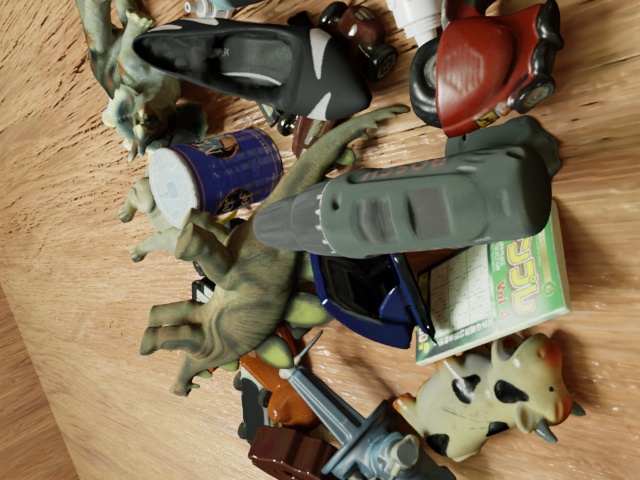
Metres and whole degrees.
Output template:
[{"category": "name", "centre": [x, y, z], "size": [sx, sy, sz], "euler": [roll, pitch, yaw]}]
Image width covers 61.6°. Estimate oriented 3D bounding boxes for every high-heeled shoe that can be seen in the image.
[{"category": "high-heeled shoe", "centre": [-0.074, -0.170, 0.522], "size": [0.249, 0.145, 0.086], "euler": [33, 124, 44]}]

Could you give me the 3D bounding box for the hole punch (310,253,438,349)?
[{"category": "hole punch", "centre": [0.052, 0.043, 0.532], "size": [0.115, 0.092, 0.142], "euler": [59, -172, -32]}]

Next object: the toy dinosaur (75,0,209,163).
[{"category": "toy dinosaur", "centre": [-0.276, -0.254, 0.779], "size": [0.405, 0.131, 0.192], "euler": [45, 124, 35]}]

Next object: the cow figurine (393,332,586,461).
[{"category": "cow figurine", "centre": [0.169, 0.160, 0.540], "size": [0.127, 0.085, 0.194], "euler": [51, 136, 25]}]

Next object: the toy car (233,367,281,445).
[{"category": "toy car", "centre": [-0.102, 0.291, 0.920], "size": [0.074, 0.056, 0.201], "euler": [21, 124, 33]}]

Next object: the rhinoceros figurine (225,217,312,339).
[{"category": "rhinoceros figurine", "centre": [-0.082, 0.058, 0.749], "size": [0.112, 0.073, 0.190], "euler": [-37, 85, 7]}]

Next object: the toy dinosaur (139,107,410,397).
[{"category": "toy dinosaur", "centre": [-0.072, 0.033, 0.621], "size": [0.471, 0.198, 0.105], "euler": [-60, 21, 27]}]

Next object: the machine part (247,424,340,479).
[{"category": "machine part", "centre": [-0.020, 0.333, 0.790], "size": [0.179, 0.056, 0.179], "euler": [19, 149, 12]}]

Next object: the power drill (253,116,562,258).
[{"category": "power drill", "centre": [0.084, -0.044, 0.438], "size": [0.232, 0.207, 0.086], "euler": [-4, 99, 45]}]

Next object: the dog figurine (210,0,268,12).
[{"category": "dog figurine", "centre": [-0.056, -0.338, 0.472], "size": [0.109, 0.191, 0.219], "euler": [16, 136, 49]}]

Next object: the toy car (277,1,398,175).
[{"category": "toy car", "centre": [0.009, -0.155, 0.583], "size": [0.089, 0.053, 0.202], "euler": [48, 136, 15]}]

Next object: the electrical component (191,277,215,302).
[{"category": "electrical component", "centre": [-0.159, 0.117, 0.893], "size": [0.115, 0.058, 0.134], "euler": [32, 130, 31]}]

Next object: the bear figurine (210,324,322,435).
[{"category": "bear figurine", "centre": [-0.073, 0.211, 0.795], "size": [0.120, 0.132, 0.196], "euler": [-40, 72, 37]}]

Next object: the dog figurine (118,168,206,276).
[{"category": "dog figurine", "centre": [-0.207, -0.033, 0.856], "size": [0.191, 0.121, 0.172], "euler": [4, 115, 31]}]

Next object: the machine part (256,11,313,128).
[{"category": "machine part", "centre": [-0.045, -0.199, 0.630], "size": [0.084, 0.039, 0.139], "euler": [62, 142, 16]}]

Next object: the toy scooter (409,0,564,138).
[{"category": "toy scooter", "centre": [0.144, -0.164, 0.395], "size": [0.135, 0.075, 0.183], "euler": [9, 87, 33]}]

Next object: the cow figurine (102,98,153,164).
[{"category": "cow figurine", "centre": [-0.275, -0.188, 0.862], "size": [0.167, 0.068, 0.098], "euler": [45, 123, 20]}]

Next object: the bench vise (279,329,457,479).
[{"category": "bench vise", "centre": [0.039, 0.232, 0.655], "size": [0.241, 0.129, 0.223], "euler": [42, 170, 16]}]
